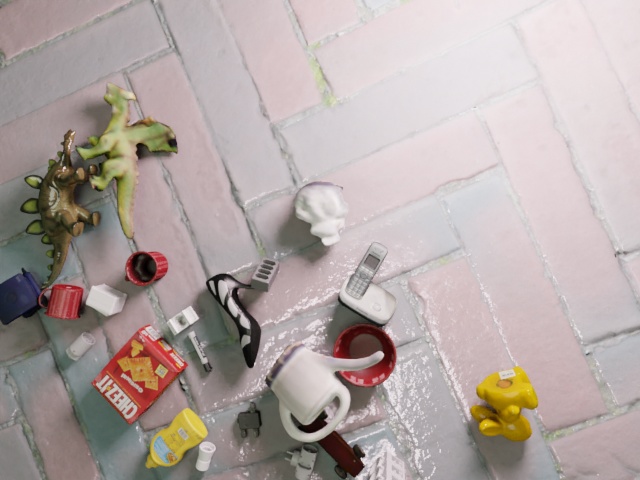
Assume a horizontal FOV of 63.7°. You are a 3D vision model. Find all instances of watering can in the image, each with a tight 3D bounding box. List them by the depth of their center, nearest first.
[{"bbox_3d":[-0.006,0.343,1.288,0.226,0.104,0.343,42,108,20],"label":"watering can"}]

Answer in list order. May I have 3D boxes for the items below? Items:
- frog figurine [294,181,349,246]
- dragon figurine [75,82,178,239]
[{"bbox_3d":[0.004,-0.066,1.310,0.137,0.121,0.161,-1,79,-10],"label":"frog figurine"},{"bbox_3d":[-0.505,-0.233,1.402,0.243,0.122,0.411,-27,88,0],"label":"dragon figurine"}]
